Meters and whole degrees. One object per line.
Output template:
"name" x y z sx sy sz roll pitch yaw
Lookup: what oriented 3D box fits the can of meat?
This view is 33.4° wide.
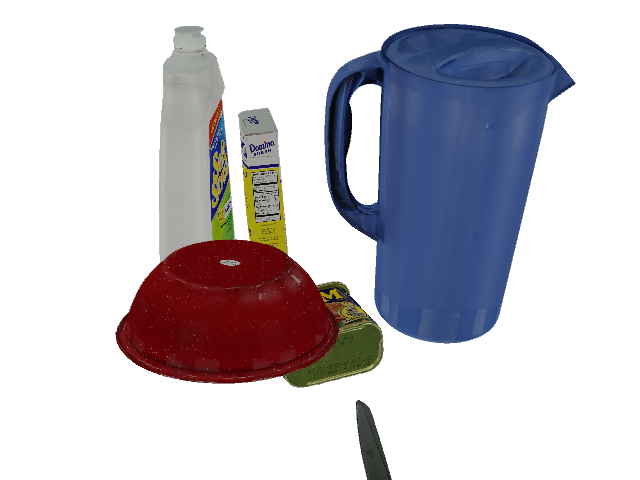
"can of meat" -0.003 0.087 0.982 0.102 0.057 0.084 -12 27 -19

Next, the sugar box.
"sugar box" -0.071 -0.064 1.304 0.048 0.176 0.093 -9 25 -6

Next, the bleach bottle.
"bleach bottle" -0.127 -0.083 1.058 0.068 0.251 0.102 6 25 13

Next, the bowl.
"bowl" -0.066 0.041 0.766 0.162 0.055 0.162 1 21 -1

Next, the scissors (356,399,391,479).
"scissors" 0.057 0.160 0.601 0.096 0.016 0.201 8 31 5

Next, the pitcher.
"pitcher" 0.095 -0.042 0.856 0.149 0.243 0.144 25 36 32
